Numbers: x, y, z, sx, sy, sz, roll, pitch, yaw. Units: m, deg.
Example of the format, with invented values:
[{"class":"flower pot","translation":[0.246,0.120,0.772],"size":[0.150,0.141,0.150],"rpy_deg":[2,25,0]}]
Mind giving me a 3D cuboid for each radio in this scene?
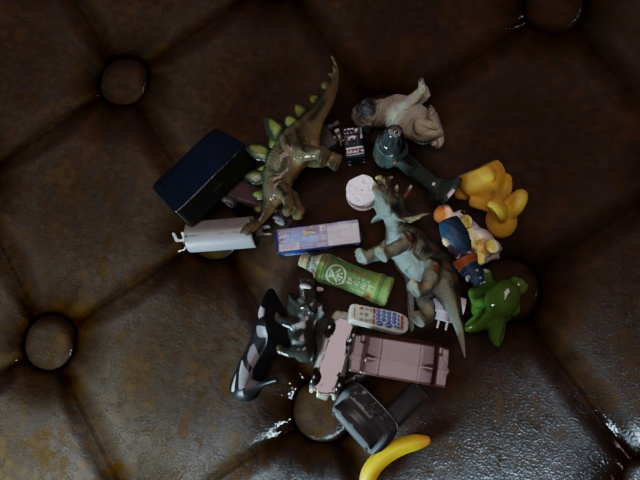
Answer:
[{"class":"radio","translation":[-0.281,-0.155,1.293],"size":[0.229,0.073,0.131],"rpy_deg":[-46,55,-12]}]

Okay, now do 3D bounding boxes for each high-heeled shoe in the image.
[{"class":"high-heeled shoe","translation":[-0.151,0.245,1.251],"size":[0.145,0.086,0.249],"rpy_deg":[-20,58,33]}]

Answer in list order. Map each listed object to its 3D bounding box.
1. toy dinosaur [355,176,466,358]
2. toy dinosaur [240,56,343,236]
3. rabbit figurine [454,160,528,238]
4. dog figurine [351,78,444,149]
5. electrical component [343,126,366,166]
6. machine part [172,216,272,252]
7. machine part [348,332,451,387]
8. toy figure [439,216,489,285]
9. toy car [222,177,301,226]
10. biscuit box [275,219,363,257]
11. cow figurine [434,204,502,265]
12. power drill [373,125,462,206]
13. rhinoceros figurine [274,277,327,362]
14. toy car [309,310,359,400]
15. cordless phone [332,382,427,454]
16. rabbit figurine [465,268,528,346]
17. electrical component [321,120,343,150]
[{"class":"toy dinosaur","translation":[0.223,0.048,1.169],"size":[0.192,0.131,0.405],"rpy_deg":[-33,80,-27]},{"class":"toy dinosaur","translation":[-0.054,-0.212,1.244],"size":[0.199,0.105,0.471],"rpy_deg":[33,84,20]},{"class":"rabbit figurine","translation":[0.393,-0.086,1.189],"size":[0.122,0.162,0.173],"rpy_deg":[-21,95,-8]},{"class":"dog figurine","translation":[0.183,-0.272,1.276],"size":[0.191,0.121,0.172],"rpy_deg":[-21,74,18]},{"class":"electrical component","translation":[0.081,-0.226,1.261],"size":[0.048,0.119,0.075],"rpy_deg":[-9,82,6]},{"class":"machine part","translation":[-0.235,-0.012,1.291],"size":[0.243,0.079,0.079],"rpy_deg":[-5,79,7]},{"class":"machine part","translation":[0.166,0.248,1.121],"size":[0.201,0.201,0.087],"rpy_deg":[8,79,10]},{"class":"toy figure","translation":[0.302,0.024,1.135],"size":[0.064,0.057,0.154],"rpy_deg":[-22,78,6]},{"class":"toy car","translation":[-0.144,-0.098,1.304],"size":[0.202,0.053,0.089],"rpy_deg":[18,68,12]},{"class":"biscuit box","translation":[-0.003,-0.004,1.262],"size":[0.203,0.062,0.059],"rpy_deg":[-7,80,8]},{"class":"cow figurine","translation":[0.334,-0.018,1.207],"size":[0.167,0.098,0.068],"rpy_deg":[48,112,24]},{"class":"power drill","translation":[0.207,-0.164,1.189],"size":[0.207,0.232,0.086],"rpy_deg":[31,86,-5]},{"class":"rhinoceros figurine","translation":[-0.040,0.178,1.209],"size":[0.112,0.073,0.190],"rpy_deg":[-9,71,35]},{"class":"toy car","translation":[0.033,0.261,1.215],"size":[0.074,0.056,0.201],"rpy_deg":[17,84,4]},{"class":"cordless phone","translation":[0.132,0.357,1.179],"size":[0.184,0.088,0.147],"rpy_deg":[-39,62,-17]},{"class":"rabbit figurine","translation":[0.363,0.131,1.130],"size":[0.121,0.170,0.159],"rpy_deg":[26,84,12]},{"class":"electrical component","translation":[0.012,-0.244,1.311],"size":[0.102,0.045,0.078],"rpy_deg":[-23,79,4]}]
